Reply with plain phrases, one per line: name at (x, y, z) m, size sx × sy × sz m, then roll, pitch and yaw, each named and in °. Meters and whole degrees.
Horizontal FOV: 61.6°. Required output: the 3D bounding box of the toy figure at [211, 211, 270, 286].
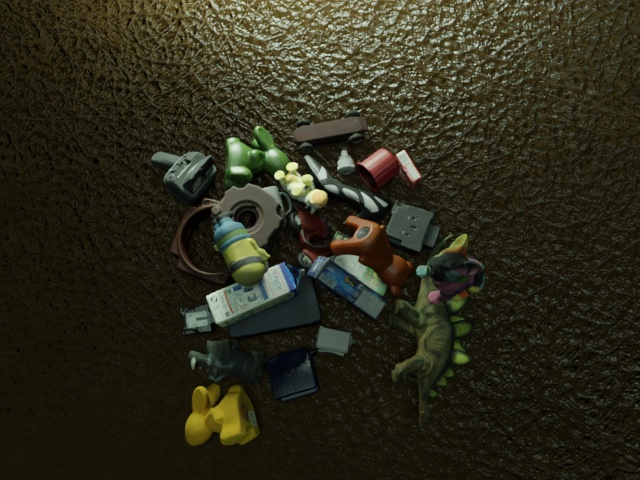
toy figure at (-0.189, 0.023, 1.224) m, size 0.089 × 0.082 × 0.180 m, roll -27°, pitch 78°, yaw -34°

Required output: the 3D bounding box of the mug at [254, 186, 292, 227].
mug at (-0.123, -0.077, 1.398) m, size 0.109 × 0.081 × 0.107 m, roll -14°, pitch 82°, yaw -38°

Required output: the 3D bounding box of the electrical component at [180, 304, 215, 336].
electrical component at (-0.288, 0.197, 1.353) m, size 0.119 × 0.047 × 0.075 m, roll -12°, pitch 78°, yaw -1°

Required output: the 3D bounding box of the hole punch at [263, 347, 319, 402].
hole punch at (-0.067, 0.325, 1.301) m, size 0.142 × 0.092 × 0.116 m, roll -18°, pitch 75°, yaw 2°

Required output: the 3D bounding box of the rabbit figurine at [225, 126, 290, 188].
rabbit figurine at (-0.163, -0.208, 1.419) m, size 0.170 × 0.121 × 0.159 m, roll 1°, pitch 70°, yaw -17°

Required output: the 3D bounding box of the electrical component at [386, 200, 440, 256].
electrical component at (0.235, -0.026, 1.379) m, size 0.134 × 0.058 × 0.115 m, roll 19°, pitch 81°, yaw 6°

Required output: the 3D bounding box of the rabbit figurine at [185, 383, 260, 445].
rabbit figurine at (-0.252, 0.423, 1.276) m, size 0.173 × 0.122 × 0.162 m, roll -27°, pitch 75°, yaw 15°

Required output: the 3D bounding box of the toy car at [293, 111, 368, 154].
toy car at (0.028, -0.288, 1.442) m, size 0.202 × 0.053 × 0.089 m, roll -10°, pitch 68°, yaw 3°

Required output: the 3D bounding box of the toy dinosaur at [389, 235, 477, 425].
toy dinosaur at (0.270, 0.204, 1.311) m, size 0.199 × 0.105 × 0.471 m, roll 5°, pitch 73°, yaw -5°

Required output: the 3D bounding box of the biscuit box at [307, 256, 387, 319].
biscuit box at (0.066, 0.116, 1.308) m, size 0.202 × 0.063 × 0.059 m, roll 36°, pitch 82°, yaw -21°

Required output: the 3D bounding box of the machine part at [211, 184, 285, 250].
machine part at (-0.176, -0.050, 1.311) m, size 0.179 × 0.056 × 0.179 m, roll 0°, pitch 78°, yaw 0°

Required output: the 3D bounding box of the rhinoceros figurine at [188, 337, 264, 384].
rhinoceros figurine at (-0.228, 0.298, 1.320) m, size 0.190 × 0.073 × 0.112 m, roll 13°, pitch 83°, yaw 7°

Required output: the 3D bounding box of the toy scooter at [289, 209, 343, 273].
toy scooter at (-0.003, -0.004, 1.363) m, size 0.135 × 0.075 × 0.184 m, roll -10°, pitch 60°, yaw -8°

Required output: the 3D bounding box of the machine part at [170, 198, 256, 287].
machine part at (-0.264, 0.008, 1.374) m, size 0.202 × 0.087 × 0.201 m, roll 19°, pitch 79°, yaw 4°

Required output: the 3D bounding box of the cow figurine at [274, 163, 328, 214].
cow figurine at (-0.037, -0.117, 1.365) m, size 0.068 × 0.098 × 0.168 m, roll -41°, pitch 56°, yaw -9°

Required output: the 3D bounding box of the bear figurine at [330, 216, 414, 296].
bear figurine at (0.139, 0.041, 1.325) m, size 0.132 × 0.195 × 0.120 m, roll 6°, pitch 55°, yaw 45°

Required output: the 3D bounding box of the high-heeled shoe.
high-heeled shoe at (0.072, -0.146, 1.402) m, size 0.145 × 0.086 × 0.249 m, roll -29°, pitch 80°, yaw -12°

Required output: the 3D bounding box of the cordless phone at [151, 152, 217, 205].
cordless phone at (-0.379, -0.178, 1.404) m, size 0.184 × 0.088 × 0.146 m, roll 17°, pitch 49°, yaw 14°

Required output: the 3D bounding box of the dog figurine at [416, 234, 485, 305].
dog figurine at (0.319, 0.063, 1.214) m, size 0.191 × 0.219 × 0.108 m, roll -9°, pitch 69°, yaw -15°

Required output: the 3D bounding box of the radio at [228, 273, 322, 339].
radio at (-0.117, 0.164, 1.344) m, size 0.230 × 0.073 × 0.131 m, roll -10°, pitch 77°, yaw -2°
